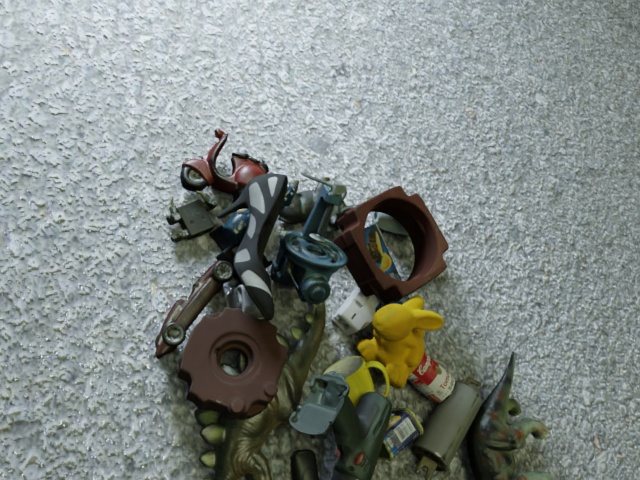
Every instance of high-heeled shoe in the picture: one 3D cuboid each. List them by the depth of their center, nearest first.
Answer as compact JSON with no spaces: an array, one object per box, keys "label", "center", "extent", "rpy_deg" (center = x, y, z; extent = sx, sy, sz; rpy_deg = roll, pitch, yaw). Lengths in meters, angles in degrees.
[{"label":"high-heeled shoe","center":[-0.081,0.003,0.910],"extent":[0.145,0.086,0.249],"rpy_deg":[-26,69,-3]}]

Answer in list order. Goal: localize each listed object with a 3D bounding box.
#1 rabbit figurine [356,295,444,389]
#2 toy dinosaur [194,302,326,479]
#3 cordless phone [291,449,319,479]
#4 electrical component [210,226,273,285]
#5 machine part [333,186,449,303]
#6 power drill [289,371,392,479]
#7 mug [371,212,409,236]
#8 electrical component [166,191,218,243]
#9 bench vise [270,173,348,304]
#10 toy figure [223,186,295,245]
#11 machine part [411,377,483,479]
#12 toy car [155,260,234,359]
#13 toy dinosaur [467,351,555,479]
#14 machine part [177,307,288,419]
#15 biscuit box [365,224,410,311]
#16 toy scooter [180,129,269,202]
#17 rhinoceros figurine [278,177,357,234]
[{"label":"rabbit figurine","center":[0.153,0.179,1.015],"extent":[0.162,0.173,0.122],"rpy_deg":[-33,48,-8]},{"label":"toy dinosaur","center":[-0.086,0.273,0.930],"extent":[0.198,0.105,0.471],"rpy_deg":[43,53,-4]},{"label":"cordless phone","center":[-0.049,0.452,0.906],"extent":[0.146,0.088,0.184],"rpy_deg":[6,58,-26]},{"label":"electrical component","center":[-0.155,0.021,1.018],"extent":[0.075,0.048,0.119],"rpy_deg":[-34,91,-33]},{"label":"machine part","center":[0.143,0.009,1.081],"extent":[0.201,0.087,0.201],"rpy_deg":[-29,88,-32]},{"label":"power drill","center":[0.035,0.330,0.871],"extent":[0.207,0.086,0.232],"rpy_deg":[55,53,-31]},{"label":"mug","center":[0.171,-0.065,1.205],"extent":[0.107,0.080,0.109],"rpy_deg":[5,61,-19]},{"label":"electrical component","center":[-0.238,-0.046,1.000],"extent":[0.102,0.045,0.078],"rpy_deg":[-19,80,-32]},{"label":"bench vise","center":[-0.012,-0.005,0.986],"extent":[0.129,0.240,0.224],"rpy_deg":[16,23,-14]},{"label":"toy figure","center":[-0.112,-0.054,1.002],"extent":[0.058,0.064,0.154],"rpy_deg":[38,63,21]},{"label":"machine part","center":[0.259,0.373,1.087],"extent":[0.079,0.079,0.243],"rpy_deg":[45,58,-6]},{"label":"toy car","center":[-0.220,0.114,0.925],"extent":[0.053,0.089,0.202],"rpy_deg":[41,60,-8]},{"label":"toy dinosaur","center":[0.366,0.436,1.103],"extent":[0.192,0.131,0.405],"rpy_deg":[6,63,-26]},{"label":"machine part","center":[-0.139,0.196,0.868],"extent":[0.179,0.056,0.179],"rpy_deg":[7,60,-13]},{"label":"biscuit box","center":[0.124,0.072,1.137],"extent":[0.059,0.063,0.202],"rpy_deg":[-21,82,-30]},{"label":"toy scooter","center":[-0.173,-0.142,1.051],"extent":[0.184,0.075,0.135],"rpy_deg":[17,72,-18]},{"label":"rhinoceros figurine","center":[0.003,-0.069,1.119],"extent":[0.190,0.073,0.112],"rpy_deg":[-1,71,-28]}]
